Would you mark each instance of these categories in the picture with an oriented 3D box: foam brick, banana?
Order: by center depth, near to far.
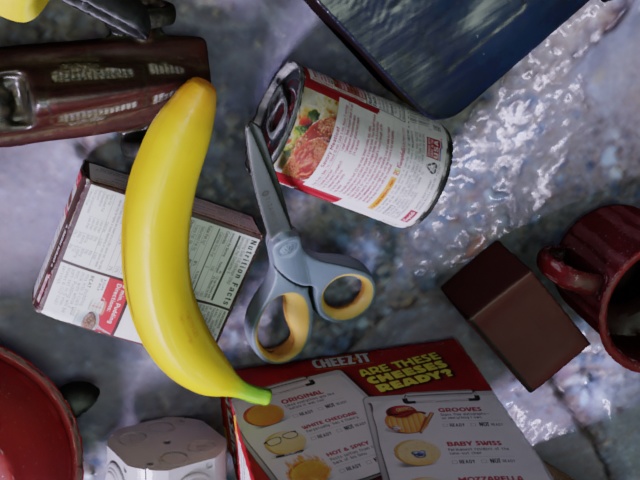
[{"bbox_3d":[-0.077,0.010,0.592,0.069,0.037,0.198,-16,114,-16],"label":"banana"},{"bbox_3d":[0.126,0.049,0.695,0.051,0.053,0.078,-41,117,4],"label":"foam brick"}]

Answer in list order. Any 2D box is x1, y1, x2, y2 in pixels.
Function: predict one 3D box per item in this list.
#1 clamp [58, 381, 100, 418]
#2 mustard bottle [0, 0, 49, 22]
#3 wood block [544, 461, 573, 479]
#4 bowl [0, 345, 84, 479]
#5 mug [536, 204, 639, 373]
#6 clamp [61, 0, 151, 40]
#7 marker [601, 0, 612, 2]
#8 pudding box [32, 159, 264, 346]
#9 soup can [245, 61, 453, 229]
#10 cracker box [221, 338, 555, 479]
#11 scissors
[{"bbox_3d":[-0.232,0.179,0.659,0.209,0.036,0.164,-8,106,-12],"label":"clamp"},{"bbox_3d":[-0.196,-0.177,0.468,0.191,0.058,0.096,25,67,-9],"label":"mustard bottle"},{"bbox_3d":[0.131,0.269,0.763,0.090,0.091,0.206,34,100,-23],"label":"wood block"},{"bbox_3d":[-0.217,0.138,0.607,0.162,0.055,0.162,-1,96,-10],"label":"bowl"},{"bbox_3d":[0.192,0.025,0.685,0.117,0.081,0.093,8,109,-18],"label":"mug"},{"bbox_3d":[-0.163,-0.144,0.525,0.120,0.039,0.171,-25,97,-19],"label":"clamp"},{"bbox_3d":[0.222,-0.165,0.651,0.121,0.020,0.020,-14,114,-9],"label":"marker"},{"bbox_3d":[-0.101,0.014,0.629,0.113,0.039,0.090,19,104,-23],"label":"pudding box"},{"bbox_3d":[0.017,-0.053,0.616,0.102,0.068,0.068,19,105,-22],"label":"soup can"},{"bbox_3d":[0.039,0.146,0.622,0.164,0.214,0.072,-6,115,-12],"label":"cracker box"},{"bbox_3d":[-0.004,0.001,0.621,0.096,0.016,0.202,-16,139,-22],"label":"scissors"}]
